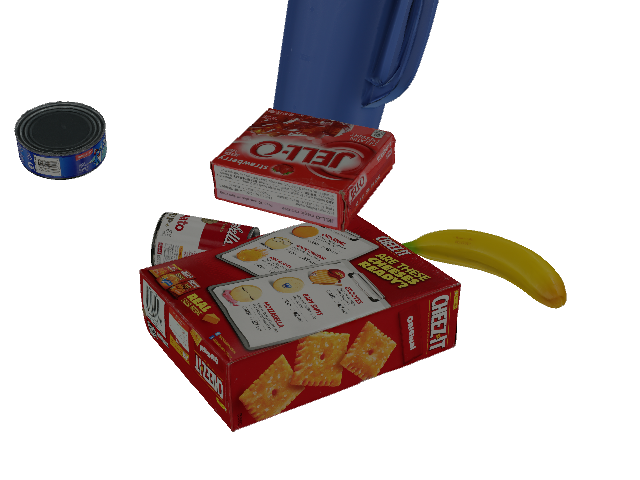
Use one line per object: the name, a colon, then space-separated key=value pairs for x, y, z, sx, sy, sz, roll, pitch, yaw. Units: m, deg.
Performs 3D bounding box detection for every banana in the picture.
banana: x=0.165 y=0.023 z=1.036 sx=0.198 sy=0.037 sz=0.069 roll=16 pitch=46 yaw=42

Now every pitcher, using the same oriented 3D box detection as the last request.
pitcher: x=0.028 y=-0.192 z=1.074 sx=0.145 sy=0.243 sz=0.149 roll=12 pitch=19 yaw=-2

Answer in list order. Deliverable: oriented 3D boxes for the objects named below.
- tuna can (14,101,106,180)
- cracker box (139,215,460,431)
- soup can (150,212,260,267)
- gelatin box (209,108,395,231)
tuna can: x=-0.251 y=-0.097 z=1.036 sx=0.086 sy=0.034 sz=0.086 roll=2 pitch=42 yaw=-2
cracker box: x=-0.019 y=0.058 z=0.882 sx=0.213 sy=0.072 sz=0.164 roll=-16 pitch=32 yaw=-28
soup can: x=-0.122 y=0.011 z=1.137 sx=0.102 sy=0.068 sz=0.068 roll=10 pitch=1 yaw=9
gelatin box: x=-0.009 y=-0.045 z=0.640 sx=0.089 sy=0.030 sz=0.073 roll=14 pitch=39 yaw=23
